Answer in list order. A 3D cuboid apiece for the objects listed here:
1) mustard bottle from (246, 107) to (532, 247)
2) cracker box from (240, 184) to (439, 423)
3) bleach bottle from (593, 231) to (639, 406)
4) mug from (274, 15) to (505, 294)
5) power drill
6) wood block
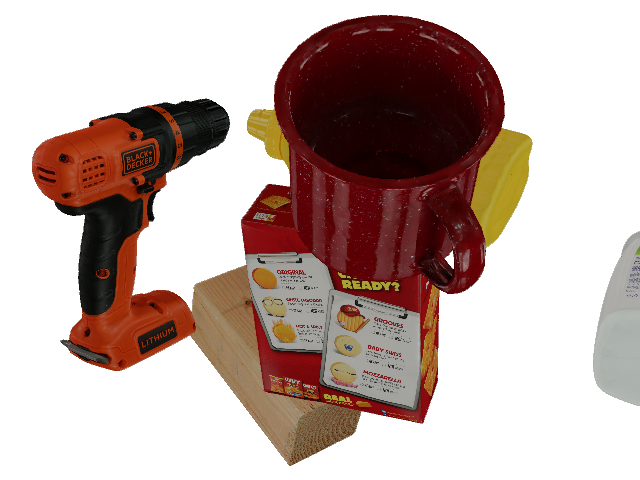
[{"bbox_3d":[0.037,-0.057,0.716,0.192,0.058,0.096,17,45,21],"label":"mustard bottle"},{"bbox_3d":[0.024,0.060,0.983,0.164,0.214,0.072,9,40,17],"label":"cracker box"},{"bbox_3d":[0.254,0.038,0.744,0.103,0.068,0.250,9,20,19],"label":"bleach bottle"},{"bbox_3d":[0.034,-0.027,0.455,0.093,0.117,0.081,-26,-30,-17],"label":"mug"},{"bbox_3d":[-0.135,-0.009,0.815,0.057,0.188,0.184,16,26,34],"label":"power drill"},{"bbox_3d":[-0.050,0.129,1.163,0.090,0.090,0.206,-21,51,-30],"label":"wood block"}]
